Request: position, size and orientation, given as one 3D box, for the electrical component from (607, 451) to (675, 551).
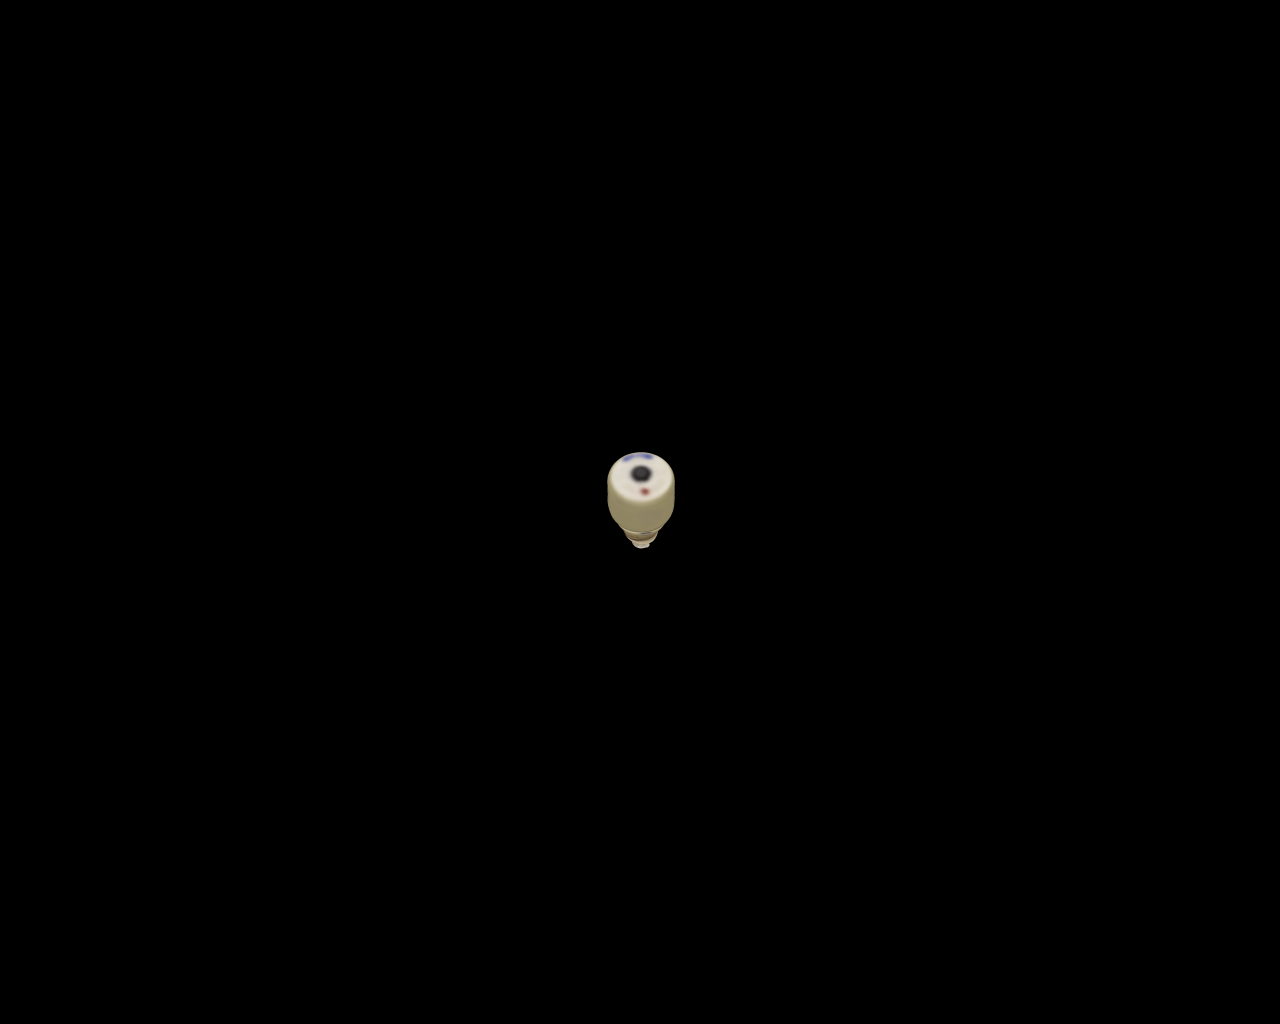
[{"bbox_3d":[0.001,-0.003,0.650,0.040,0.040,0.078,0,-35,0],"label":"electrical component"}]
